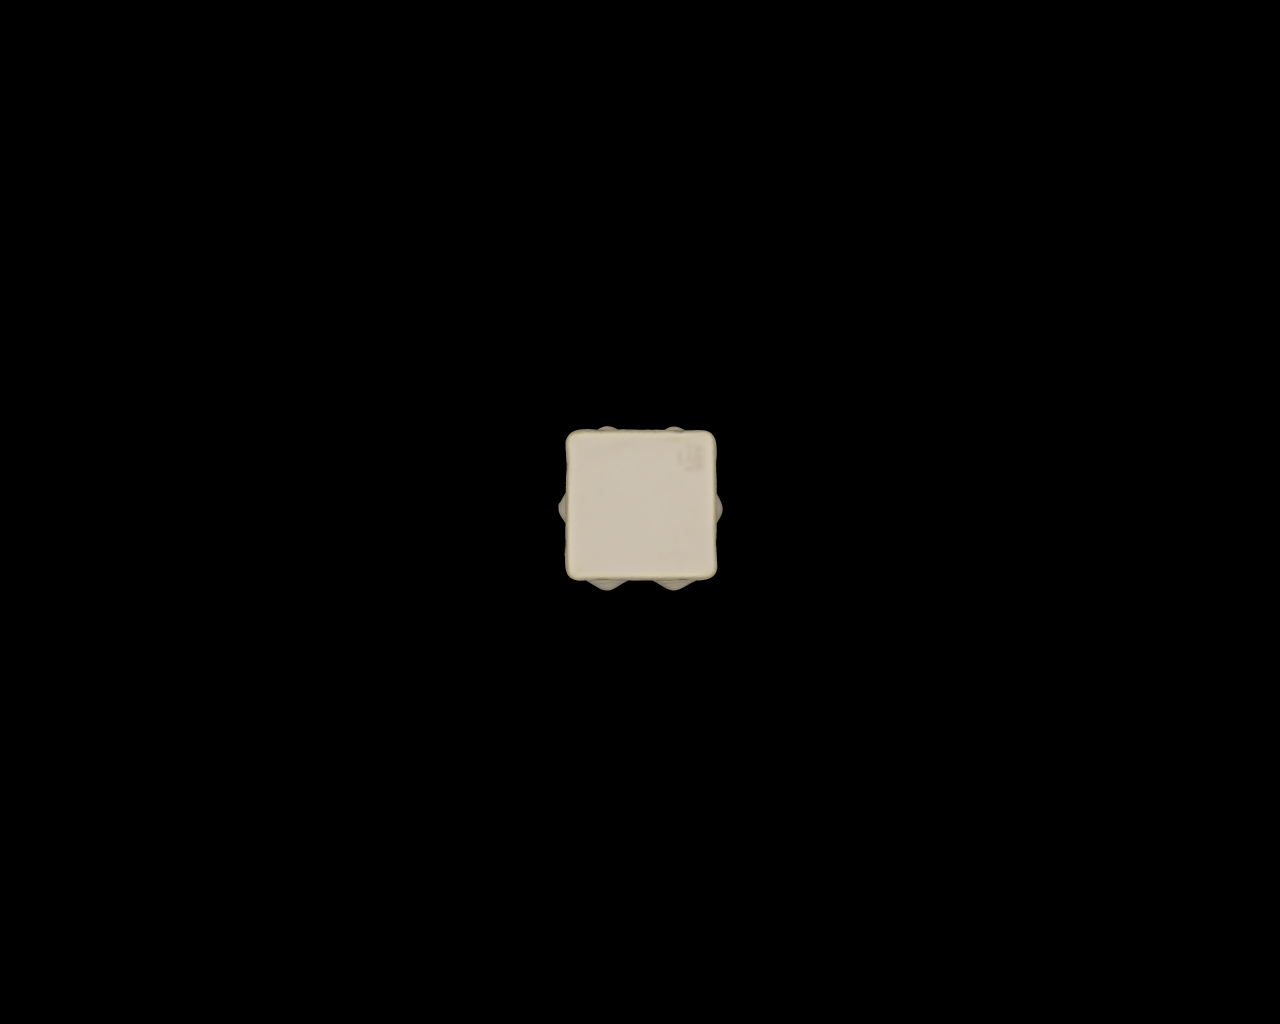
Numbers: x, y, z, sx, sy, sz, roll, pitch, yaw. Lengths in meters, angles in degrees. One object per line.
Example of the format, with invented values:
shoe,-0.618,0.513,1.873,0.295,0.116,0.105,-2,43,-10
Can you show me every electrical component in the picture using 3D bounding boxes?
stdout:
electrical component,0.001,-0.003,0.650,0.100,0.099,0.048,0,-4,0
